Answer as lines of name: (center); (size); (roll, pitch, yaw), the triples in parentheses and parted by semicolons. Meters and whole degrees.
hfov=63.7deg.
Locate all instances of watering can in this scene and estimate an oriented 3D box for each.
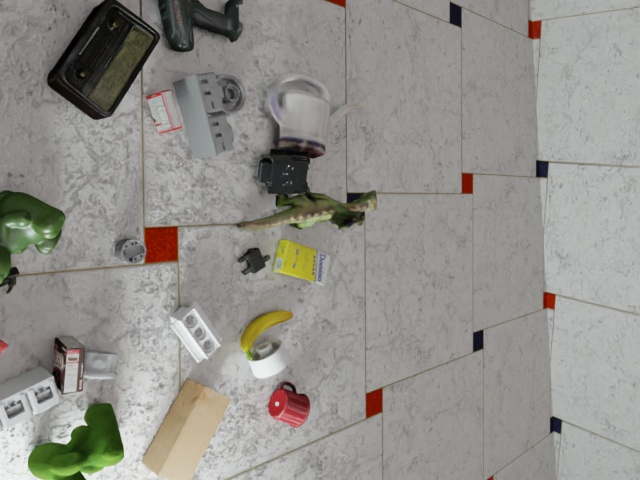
watering can: (-0.008, -0.340, 1.461); (0.347, 0.104, 0.225); (7, 87, -42)

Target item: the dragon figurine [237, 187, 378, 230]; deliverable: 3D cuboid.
dragon figurine: (0.004, -0.070, 1.394); (0.415, 0.243, 0.120); (-24, 113, -42)
